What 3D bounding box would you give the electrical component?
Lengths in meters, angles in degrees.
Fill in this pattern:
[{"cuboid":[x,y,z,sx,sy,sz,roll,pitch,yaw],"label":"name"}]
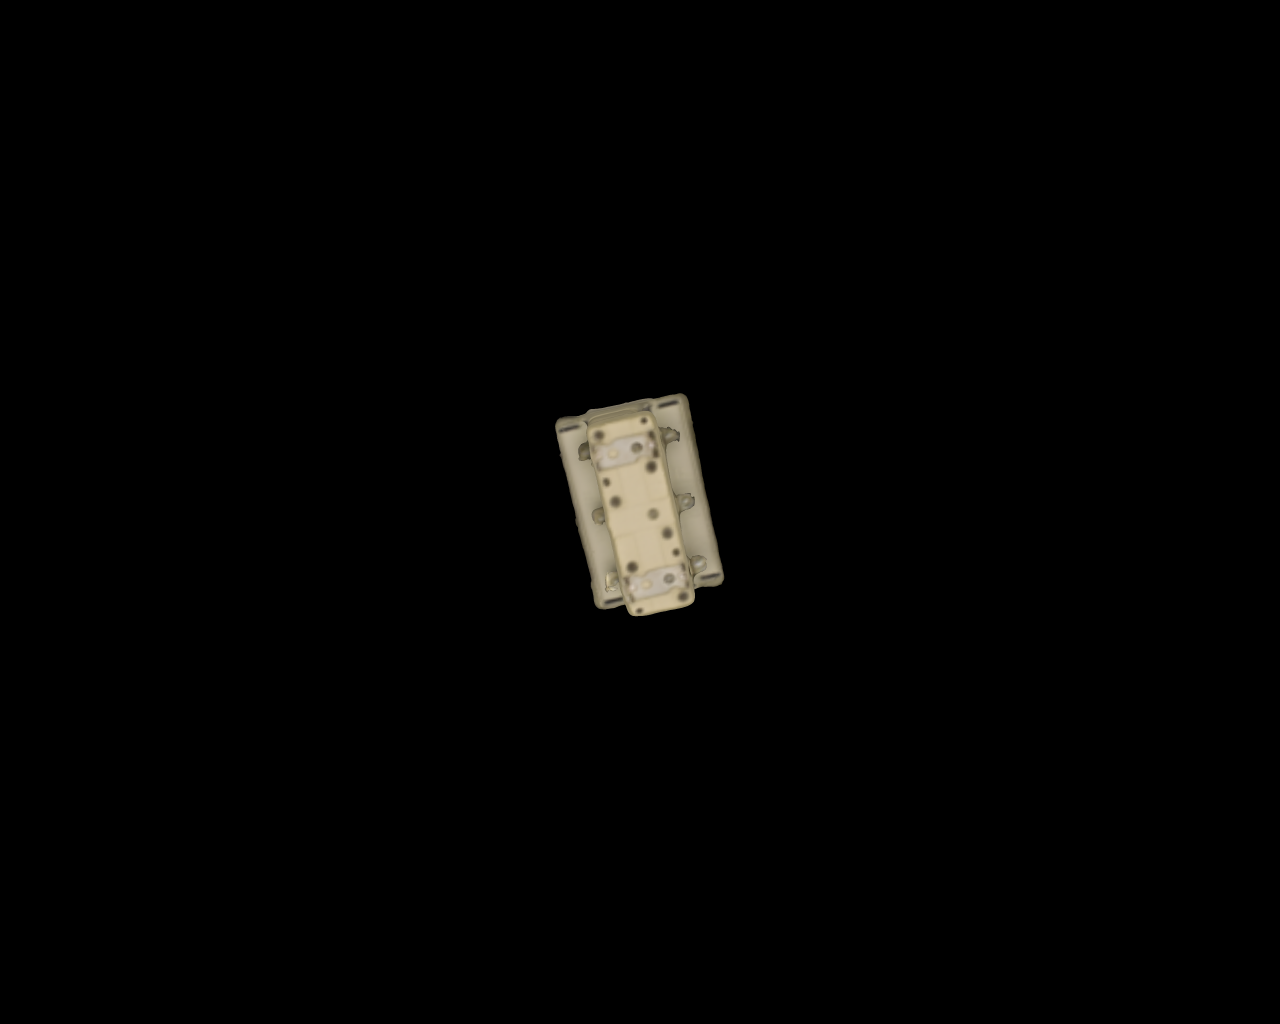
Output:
[{"cuboid":[0.001,-0.003,0.650,0.079,0.121,0.063,-11,11,2],"label":"electrical component"}]
